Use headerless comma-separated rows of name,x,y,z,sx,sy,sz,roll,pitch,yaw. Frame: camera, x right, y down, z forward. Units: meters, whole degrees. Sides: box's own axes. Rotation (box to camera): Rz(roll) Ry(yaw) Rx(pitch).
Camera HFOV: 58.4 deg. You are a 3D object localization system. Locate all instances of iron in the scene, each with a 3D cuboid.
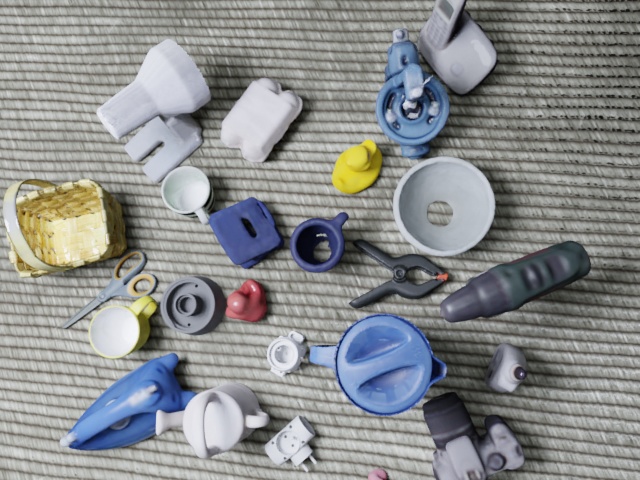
iron,-0.344,0.296,0.960,0.258,0.141,0.118,-32,79,2

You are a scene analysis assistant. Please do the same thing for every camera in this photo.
camera,0.231,0.310,0.906,0.143,0.101,0.137,-24,80,4

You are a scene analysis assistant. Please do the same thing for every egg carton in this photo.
egg carton,-0.107,-0.217,1.038,0.107,0.069,0.150,35,88,11

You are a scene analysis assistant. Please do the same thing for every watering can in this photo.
watering can,-0.173,0.291,0.912,0.173,0.194,0.101,-24,80,4

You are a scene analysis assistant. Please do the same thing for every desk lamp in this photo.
desk lamp,-0.275,-0.218,0.986,0.203,0.213,0.118,-44,79,0

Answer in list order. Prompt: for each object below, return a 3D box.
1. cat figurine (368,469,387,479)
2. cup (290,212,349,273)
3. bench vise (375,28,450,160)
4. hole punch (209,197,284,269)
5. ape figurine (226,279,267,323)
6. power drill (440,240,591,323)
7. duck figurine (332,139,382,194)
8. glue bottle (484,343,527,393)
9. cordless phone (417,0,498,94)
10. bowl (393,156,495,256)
cat figurine,0.130,0.416,0.895,0.127,0.118,0.067,10,83,9
cup,0.009,0.004,0.980,0.091,0.095,0.118,41,89,11
bench vise,0.135,-0.253,0.936,0.121,0.220,0.207,-26,80,3
hole punch,-0.127,-0.017,1.002,0.101,0.091,0.108,-33,79,2
ape figurine,-0.132,0.108,0.984,0.078,0.092,0.076,-33,79,2
power drill,0.285,0.073,0.877,0.229,0.208,0.075,-24,80,3
duck figurine,0.063,-0.132,0.996,0.077,0.086,0.104,43,89,11
glue bottle,0.291,0.200,0.877,0.037,0.173,0.078,25,86,10
cordless phone,0.234,-0.341,0.953,0.094,0.185,0.147,-39,79,1
bowl,0.207,-0.053,0.973,0.167,0.075,0.167,-1,82,7
